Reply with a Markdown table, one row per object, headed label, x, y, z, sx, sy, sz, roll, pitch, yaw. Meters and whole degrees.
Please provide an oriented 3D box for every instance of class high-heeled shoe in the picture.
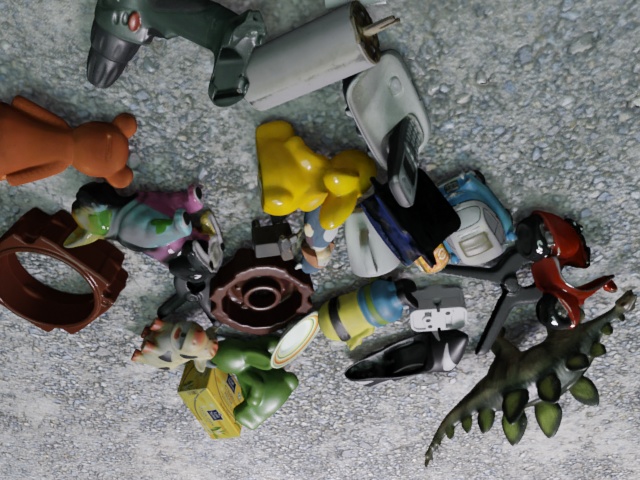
| label | x | y | z | sx | sy | sz | roll | pitch | yaw |
| --- | --- | --- | --- | --- | --- | --- | --- | --- | --- |
| high-heeled shoe | 0.150 | 0.211 | 0.978 | 0.145 | 0.086 | 0.248 | 3 | 150 | -22 |

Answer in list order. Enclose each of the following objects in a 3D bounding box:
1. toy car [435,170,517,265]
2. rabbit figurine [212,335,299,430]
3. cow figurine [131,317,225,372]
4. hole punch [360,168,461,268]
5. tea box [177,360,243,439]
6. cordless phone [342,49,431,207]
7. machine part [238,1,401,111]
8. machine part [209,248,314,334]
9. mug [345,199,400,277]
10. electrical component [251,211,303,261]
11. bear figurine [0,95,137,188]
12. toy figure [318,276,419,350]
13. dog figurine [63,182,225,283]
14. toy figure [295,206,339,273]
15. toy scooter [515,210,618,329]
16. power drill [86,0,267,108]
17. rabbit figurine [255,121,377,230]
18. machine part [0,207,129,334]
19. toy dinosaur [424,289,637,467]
| label | x | y | z | sx | sy | sz | roll | pitch | yaw |
| --- | --- | --- | --- | --- | --- | --- | --- | --- | --- |
| toy car | 0.229 | -0.019 | 0.798 | 0.109 | 0.103 | 0.161 | -24 | 125 | 20 |
| rabbit figurine | -0.135 | 0.254 | 1.034 | 0.159 | 0.121 | 0.170 | -39 | 102 | 25 |
| cow figurine | -0.259 | 0.195 | 0.984 | 0.127 | 0.085 | 0.195 | 25 | 149 | -22 |
| hole punch | 0.113 | -0.024 | 0.743 | 0.092 | 0.116 | 0.142 | -37 | 84 | 46 |
| tea box | -0.215 | 0.317 | 1.097 | 0.068 | 0.098 | 0.169 | -12 | 128 | 14 |
| cordless phone | 0.081 | -0.134 | 0.664 | 0.089 | 0.184 | 0.146 | -18 | 125 | 23 |
| machine part | -0.017 | -0.219 | 0.654 | 0.243 | 0.079 | 0.079 | -15 | 127 | 29 |
| machine part | -0.100 | 0.088 | 0.917 | 0.179 | 0.056 | 0.179 | -6 | 133 | -6 |
| mug | 0.071 | -0.002 | 0.824 | 0.081 | 0.109 | 0.107 | -10 | 113 | 20 |
| electrical component | -0.067 | -0.010 | 0.831 | 0.078 | 0.102 | 0.045 | -3 | 125 | -7 |
| bear figurine | -0.368 | -0.134 | 0.756 | 0.196 | 0.132 | 0.120 | -1 | 97 | -32 |
| toy figure | 0.078 | 0.116 | 0.930 | 0.180 | 0.082 | 0.089 | -31 | 109 | 30 |
| dog figurine | -0.280 | -0.010 | 0.840 | 0.219 | 0.108 | 0.191 | -5 | 131 | 13 |
| toy figure | -0.004 | -0.003 | 0.849 | 0.064 | 0.058 | 0.154 | -9 | 130 | -21 |
| toy scooter | 0.379 | 0.040 | 0.814 | 0.135 | 0.184 | 0.075 | -7 | 167 | -12 |
| power drill | -0.175 | -0.241 | 0.635 | 0.207 | 0.086 | 0.232 | 37 | 120 | 16 |
| rabbit figurine | 0.001 | -0.092 | 0.742 | 0.173 | 0.162 | 0.121 | -4 | 118 | -15 |
| machine part | -0.455 | 0.059 | 0.916 | 0.201 | 0.087 | 0.200 | -33 | 119 | 25 |
| toy dinosaur | 0.348 | 0.240 | 0.935 | 0.105 | 0.199 | 0.471 | 34 | 121 | -17 |
